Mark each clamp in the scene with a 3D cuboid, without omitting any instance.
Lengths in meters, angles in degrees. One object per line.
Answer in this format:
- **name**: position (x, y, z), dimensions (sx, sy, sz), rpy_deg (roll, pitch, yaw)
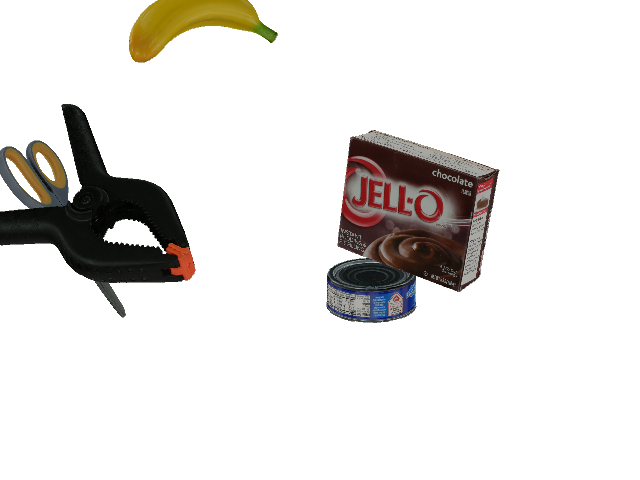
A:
- **clamp**: position (-0.179, -0.030, 0.843), dimensions (0.210, 0.164, 0.036), rpy_deg (19, -33, 21)

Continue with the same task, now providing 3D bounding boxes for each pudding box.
- **pudding box**: position (0.070, -0.024, 0.794), dimensions (0.114, 0.090, 0.039), rpy_deg (20, 27, 29)

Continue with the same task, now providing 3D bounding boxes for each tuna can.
- **tuna can**: position (0.048, 0.046, 1.011), dimensions (0.086, 0.034, 0.086), rpy_deg (-1, 19, 0)

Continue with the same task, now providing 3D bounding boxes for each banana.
- **banana**: position (-0.121, -0.211, 1.023), dimensions (0.070, 0.037, 0.197), rpy_deg (44, 38, 19)

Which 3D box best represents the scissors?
- **scissors**: position (-0.249, -0.021, 1.073), dimensions (0.016, 0.201, 0.096), rpy_deg (-27, 26, 23)
